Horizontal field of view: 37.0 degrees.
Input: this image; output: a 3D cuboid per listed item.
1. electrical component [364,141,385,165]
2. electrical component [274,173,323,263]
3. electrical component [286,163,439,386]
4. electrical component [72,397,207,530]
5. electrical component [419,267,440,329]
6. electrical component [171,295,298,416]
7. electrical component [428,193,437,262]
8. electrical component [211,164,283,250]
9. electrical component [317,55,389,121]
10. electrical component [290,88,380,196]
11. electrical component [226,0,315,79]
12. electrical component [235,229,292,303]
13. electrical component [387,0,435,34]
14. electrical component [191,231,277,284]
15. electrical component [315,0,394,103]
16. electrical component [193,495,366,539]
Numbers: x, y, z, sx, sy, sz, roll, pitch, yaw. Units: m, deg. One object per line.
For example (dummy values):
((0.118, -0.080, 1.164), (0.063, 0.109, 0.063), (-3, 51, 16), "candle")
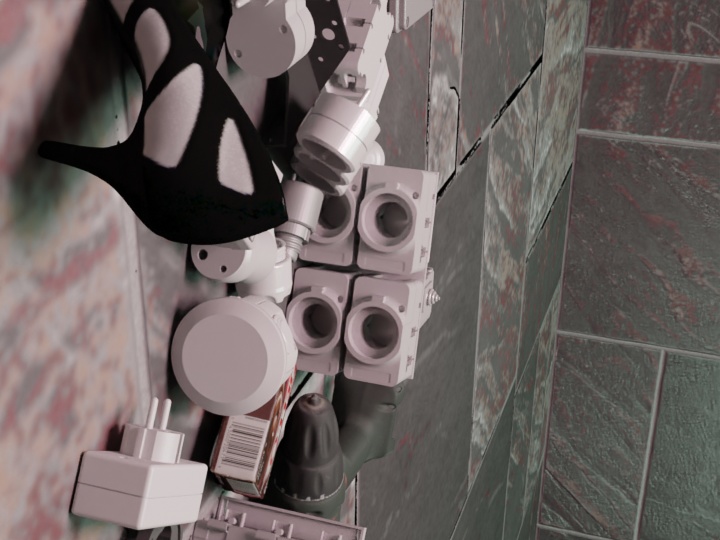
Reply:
((-0.004, -0.102, 0.998), (0.046, 0.040, 0.040), (-17, 115, -66), "electrical component")
((-0.055, -0.035, 0.857), (0.040, 0.040, 0.078), (52, 49, -68), "electrical component")
((0.000, 0.000, 0.944), (0.060, 0.105, 0.186), (-11, 109, -72), "electrical component")
((-0.131, 0.117, 0.670), (0.083, 0.047, 0.075), (32, 67, -72), "electrical component")
((0.033, 0.030, 1.086), (0.062, 0.096, 0.061), (-41, 137, -65), "electrical component")
((-0.085, 0.056, 0.741), (0.051, 0.080, 0.080), (-25, 123, -76), "electrical component")
((0.043, -0.041, 1.142), (0.061, 0.062, 0.096), (-21, 119, -71), "electrical component")
((-0.093, -0.060, 0.682), (0.096, 0.061, 0.061), (63, 39, -63), "electrical component")
((-0.004, -0.151, 0.955), (0.076, 0.047, 0.065), (72, 31, -57), "electrical component")
((-0.012, -0.110, 0.849), (0.073, 0.052, 0.138), (-58, -178, -10), "electrical component")
((-0.068, -0.194, 0.713), (0.073, 0.052, 0.138), (-55, 149, -56), "electrical component")
((-0.073, -0.008, 0.808), (0.043, 0.043, 0.062), (-47, 140, -62), "electrical component")
((0.030, -0.284, 0.987), (0.108, 0.056, 0.108), (-53, 147, -58), "electrical component")
((-0.088, -0.013, 0.753), (0.055, 0.045, 0.045), (8, 91, -73), "electrical component")
((-0.013, -0.190, 0.893), (0.050, 0.056, 0.089), (70, 33, -58), "electrical component")
((-0.064, 0.222, 0.816), (0.063, 0.121, 0.078), (41, 59, -68), "electrical component")
